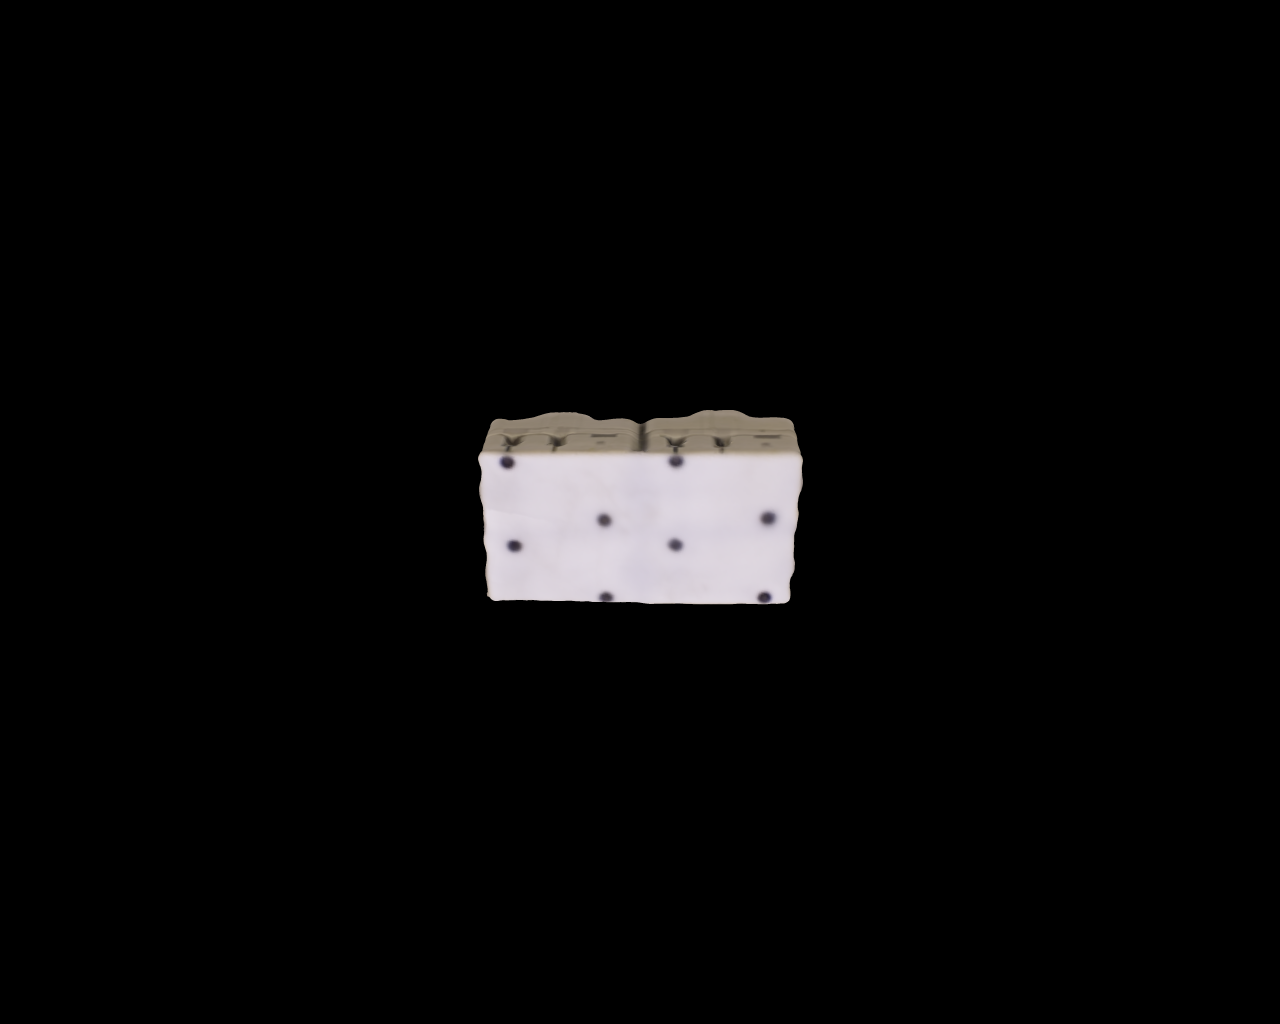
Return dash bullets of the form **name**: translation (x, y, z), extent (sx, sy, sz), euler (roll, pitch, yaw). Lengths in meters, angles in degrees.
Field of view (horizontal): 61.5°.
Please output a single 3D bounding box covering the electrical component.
- **electrical component**: translation (0.001, -0.003, 0.650), extent (0.186, 0.105, 0.060), euler (0, 28, 0)
